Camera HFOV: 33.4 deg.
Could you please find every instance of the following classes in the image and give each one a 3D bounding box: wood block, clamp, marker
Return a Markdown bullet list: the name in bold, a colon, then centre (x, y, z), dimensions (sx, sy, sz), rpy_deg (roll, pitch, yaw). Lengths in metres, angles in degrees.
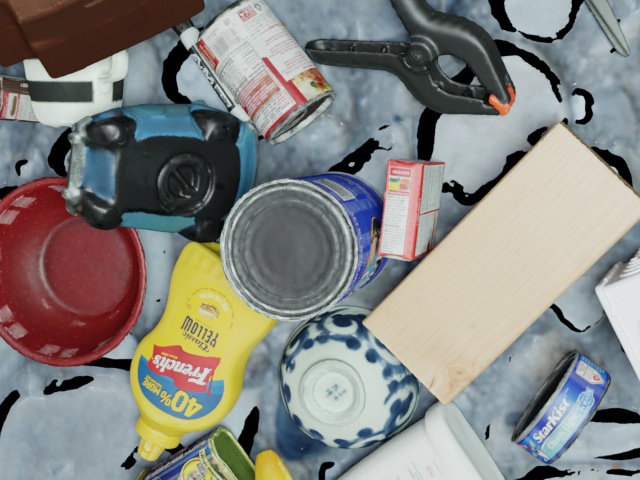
- **wood block**: centre (0.141, 0.016, 0.808), dimensions (0.091, 0.090, 0.206), rpy_deg (45, 105, 7)
- **clamp**: centre (0.078, -0.157, 0.818), dimensions (0.171, 0.039, 0.120), rpy_deg (25, 136, 6)
- **marker**: centre (-0.093, -0.148, 0.891), dimensions (0.020, 0.020, 0.121), rpy_deg (-36, 86, 15)

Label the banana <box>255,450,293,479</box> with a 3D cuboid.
- **banana**: centre (-0.039, 0.270, 0.852), dimensions (0.070, 0.037, 0.198), rpy_deg (15, 98, 20)

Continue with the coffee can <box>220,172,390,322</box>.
- **coffee can**: centre (-0.005, 0.001, 0.819), dimensions (0.103, 0.140, 0.103), rpy_deg (1, 96, 14)

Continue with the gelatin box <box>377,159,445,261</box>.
- **gelatin box**: centre (0.070, -0.025, 0.823), dimensions (0.030, 0.089, 0.073), rpy_deg (8, 97, 16)

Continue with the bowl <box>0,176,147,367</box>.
- **bowl**: centre (-0.214, 0.025, 0.921), dimensions (0.162, 0.055, 0.162), rpy_deg (1, 96, 15)

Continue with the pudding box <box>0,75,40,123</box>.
- **pudding box**: centre (-0.299, -0.124, 0.912), dimensions (0.113, 0.090, 0.039), rpy_deg (6, 96, 14)

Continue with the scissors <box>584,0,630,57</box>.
- **scissors**: centre (0.166, -0.226, 0.816), dimensions (0.096, 0.016, 0.202), rpy_deg (-13, 92, 18)

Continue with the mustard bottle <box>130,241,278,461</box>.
- **mustard bottle**: centre (-0.107, 0.102, 0.899), dimensions (0.096, 0.058, 0.192), rpy_deg (29, 102, 10)

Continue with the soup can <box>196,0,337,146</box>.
- **soup can**: centre (-0.044, -0.136, 0.854), dimensions (0.068, 0.068, 0.102), rpy_deg (-39, 85, 15)

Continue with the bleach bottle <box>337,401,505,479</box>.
- **bleach bottle**: centre (0.026, 0.237, 0.876), dimensions (0.251, 0.068, 0.102), rpy_deg (-35, 85, 18)

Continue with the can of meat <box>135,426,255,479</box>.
- **can of meat**: centre (-0.093, 0.220, 0.904), dimensions (0.084, 0.057, 0.102), rpy_deg (-33, 96, 12)

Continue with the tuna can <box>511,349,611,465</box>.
- **tuna can**: centre (0.183, 0.127, 0.810), dimensions (0.034, 0.086, 0.086), rpy_deg (35, 103, 7)
